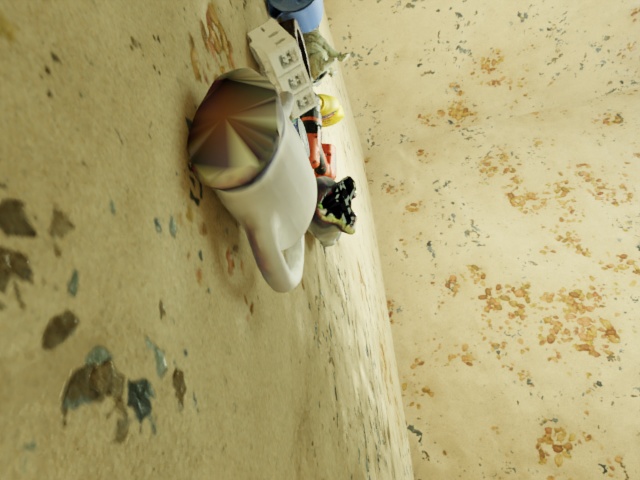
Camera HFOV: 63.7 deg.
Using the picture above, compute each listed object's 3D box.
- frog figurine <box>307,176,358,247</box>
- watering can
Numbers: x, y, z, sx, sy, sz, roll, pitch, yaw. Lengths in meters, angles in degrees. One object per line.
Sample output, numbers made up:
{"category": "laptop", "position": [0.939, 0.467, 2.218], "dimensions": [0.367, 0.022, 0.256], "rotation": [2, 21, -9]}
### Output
{"category": "frog figurine", "position": [0.003, -0.053, 1.051], "dimensions": [0.158, 0.123, 0.138], "rotation": [-27, -99, 62]}
{"category": "watering can", "position": [-0.067, -0.112, 0.617], "dimensions": [0.220, 0.104, 0.356], "rotation": [62, 18, -56]}
